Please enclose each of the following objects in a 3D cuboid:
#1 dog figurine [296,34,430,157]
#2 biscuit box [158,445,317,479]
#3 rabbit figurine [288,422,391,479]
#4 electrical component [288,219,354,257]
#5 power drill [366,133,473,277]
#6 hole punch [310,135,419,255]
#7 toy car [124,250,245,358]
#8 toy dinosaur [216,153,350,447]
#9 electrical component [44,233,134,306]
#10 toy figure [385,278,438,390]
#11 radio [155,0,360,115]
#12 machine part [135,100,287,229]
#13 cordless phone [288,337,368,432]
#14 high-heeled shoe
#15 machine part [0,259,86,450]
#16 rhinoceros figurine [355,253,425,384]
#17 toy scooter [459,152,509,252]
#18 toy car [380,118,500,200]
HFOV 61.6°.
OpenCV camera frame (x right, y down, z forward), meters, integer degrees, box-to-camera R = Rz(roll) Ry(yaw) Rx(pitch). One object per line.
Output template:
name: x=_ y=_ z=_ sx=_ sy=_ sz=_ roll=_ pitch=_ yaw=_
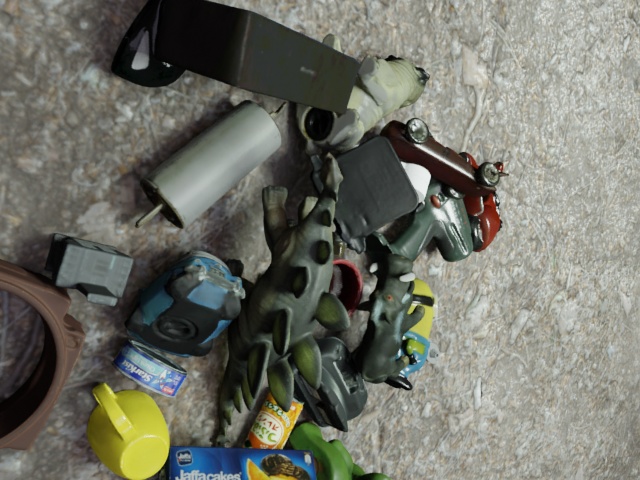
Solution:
dog figurine: x=0.067 y=-0.190 z=0.779 sx=0.190 sy=0.121 sz=0.172 roll=0 pitch=135 yaw=-53
biscuit box: x=-0.105 y=0.308 z=0.695 sx=0.202 sy=0.063 sz=0.059 roll=12 pitch=133 yaw=-25
rabbit figurine: x=0.032 y=0.369 z=0.836 sx=0.170 sy=0.159 sz=0.121 roll=41 pitch=64 yaw=-49
electrical component: x=-0.002 y=-0.003 z=0.761 sx=0.078 sy=0.102 sz=0.045 roll=-23 pitch=121 yaw=-54
power drill: x=0.149 y=-0.040 z=0.873 sx=0.207 sy=0.086 sz=0.231 roll=-40 pitch=110 yaw=-30
hole punch: x=0.057 y=-0.068 z=0.720 sx=0.116 sy=0.092 sz=0.142 roll=-27 pitch=98 yaw=3
toy car: x=-0.158 y=0.065 z=0.651 sx=0.109 sy=0.103 sz=0.161 roll=27 pitch=128 yaw=-24
toy dinosaur: x=-0.064 y=0.102 z=0.672 sx=0.105 sy=0.199 sz=0.470 roll=7 pitch=128 yaw=-25
electrical component: x=-0.246 y=0.031 z=0.577 sx=0.075 sy=0.119 sz=0.047 roll=17 pitch=89 yaw=-34
toy figure: x=0.140 y=0.147 z=0.876 sx=0.089 sy=0.082 sz=0.180 roll=43 pitch=59 yaw=-39
radio: x=-0.063 y=-0.203 z=0.606 sx=0.229 sy=0.131 sz=0.073 roll=-7 pitch=118 yaw=-60
machine part: x=-0.131 y=-0.095 z=0.660 sx=0.243 sy=0.079 sz=0.079 roll=-45 pitch=121 yaw=-21
cordless phone: x=0.042 y=0.192 z=0.850 sx=0.184 sy=0.089 sz=0.146 roll=-43 pitch=119 yaw=-35
high-heeled shoe: x=-0.178 y=-0.297 z=0.582 sx=0.145 sy=0.086 sz=0.248 roll=-20 pitch=114 yaw=-30
machine part: x=-0.360 y=0.116 z=0.533 sx=0.201 sy=0.087 sz=0.201 roll=30 pitch=83 yaw=-36
rhinoceros figurine: x=0.095 y=0.112 z=0.785 sx=0.112 sy=0.073 sz=0.190 roll=1 pitch=106 yaw=-50
toy scooter: x=0.291 y=-0.076 z=0.966 sx=0.135 sy=0.075 sz=0.183 roll=-23 pitch=107 yaw=-31
toy car: x=0.179 y=-0.120 z=0.804 sx=0.202 sy=0.089 sz=0.053 roll=24 pitch=67 yaw=-19
